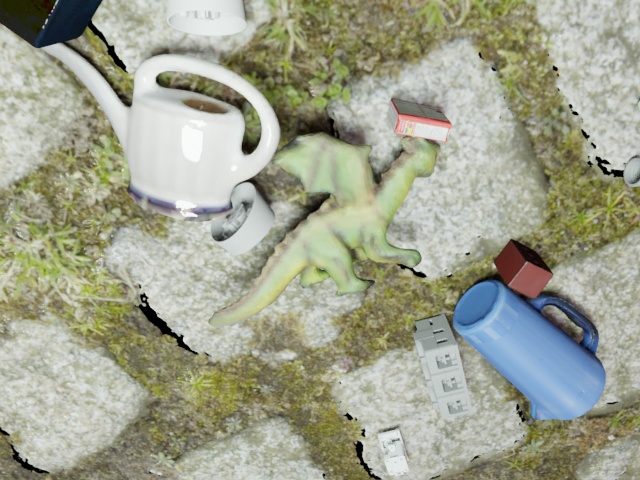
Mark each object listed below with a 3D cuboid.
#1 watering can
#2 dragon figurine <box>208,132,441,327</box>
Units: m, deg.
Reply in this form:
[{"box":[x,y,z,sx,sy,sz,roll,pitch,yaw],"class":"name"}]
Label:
[{"box":[-0.226,-0.150,0.714,0.348,0.106,0.220,16,114,7],"class":"watering can"},{"box":[0.002,-0.037,0.733,0.412,0.124,0.238,-22,115,-10],"class":"dragon figurine"}]
